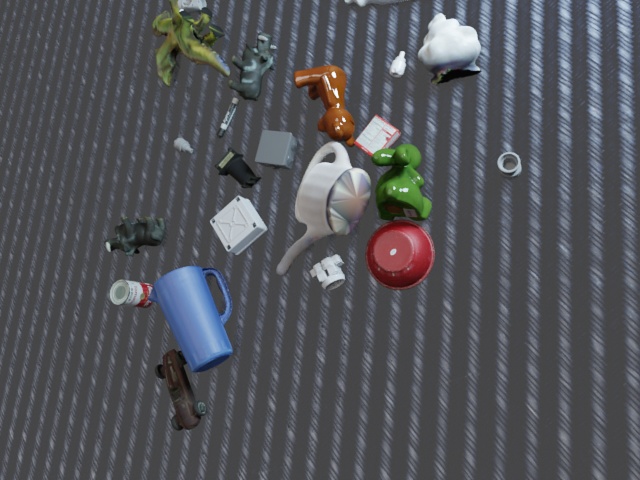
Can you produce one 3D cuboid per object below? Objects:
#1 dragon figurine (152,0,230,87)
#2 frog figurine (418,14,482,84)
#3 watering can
[{"bbox_3d":[-0.402,-0.555,1.518,0.238,0.122,0.417,-44,61,35],"label":"dragon figurine"},{"bbox_3d":[0.290,-0.450,1.175,0.136,0.123,0.160,-14,84,41],"label":"frog figurine"},{"bbox_3d":[0.004,-0.060,1.198,0.226,0.103,0.348,18,91,56],"label":"watering can"}]
